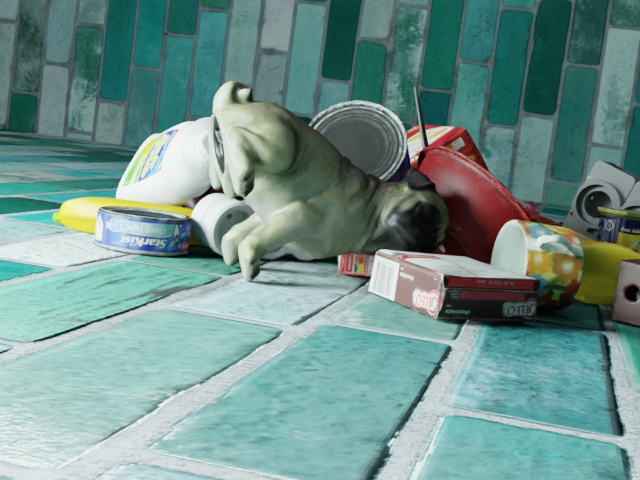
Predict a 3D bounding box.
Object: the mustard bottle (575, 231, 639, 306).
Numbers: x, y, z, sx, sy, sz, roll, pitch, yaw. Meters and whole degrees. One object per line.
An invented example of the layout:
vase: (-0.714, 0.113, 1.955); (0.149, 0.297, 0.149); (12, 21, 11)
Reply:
mustard bottle: (0.251, 0.021, 1.060); (0.096, 0.058, 0.191); (4, 6, -4)

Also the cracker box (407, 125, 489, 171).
cracker box: (0.092, -0.064, 1.260); (0.164, 0.072, 0.214); (-33, 11, -3)

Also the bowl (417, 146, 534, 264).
bowl: (0.132, -0.009, 0.988); (0.055, 0.162, 0.162); (-42, 24, -15)

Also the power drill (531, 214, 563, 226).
power drill: (0.209, -0.005, 1.283); (0.187, 0.057, 0.184); (9, 8, -2)

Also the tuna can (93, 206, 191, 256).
tuna can: (-0.159, -0.009, 0.963); (0.086, 0.034, 0.086); (7, 6, -1)

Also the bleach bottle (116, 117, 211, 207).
bleach bottle: (-0.137, -0.079, 1.070); (0.068, 0.102, 0.251); (33, -18, -16)

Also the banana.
banana: (-0.168, -0.019, 1.039); (0.198, 0.037, 0.069); (7, 6, 0)

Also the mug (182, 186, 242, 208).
mug: (-0.125, -0.054, 1.240); (0.117, 0.093, 0.081); (45, 20, 29)

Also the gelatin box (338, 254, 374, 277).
gelatin box: (0.054, 0.017, 1.001); (0.073, 0.030, 0.089); (6, 6, -1)

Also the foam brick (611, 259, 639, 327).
foam brick: (0.288, 0.047, 0.882); (0.078, 0.053, 0.051); (11, 8, 37)

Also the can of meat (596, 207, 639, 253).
can of meat: (0.339, 0.013, 1.119); (0.102, 0.084, 0.057); (7, 6, -4)

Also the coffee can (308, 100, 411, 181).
coffee can: (0.042, -0.056, 1.054); (0.103, 0.102, 0.140); (9, -26, 15)

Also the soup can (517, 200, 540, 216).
soup can: (0.229, -0.022, 1.404); (0.102, 0.068, 0.068); (5, 6, -12)

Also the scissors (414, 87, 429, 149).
scissors: (0.126, -0.057, 1.135); (0.016, 0.202, 0.096); (-15, -29, 27)

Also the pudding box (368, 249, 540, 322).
pudding box: (0.103, 0.036, 0.838); (0.089, 0.039, 0.114); (5, 8, -25)
